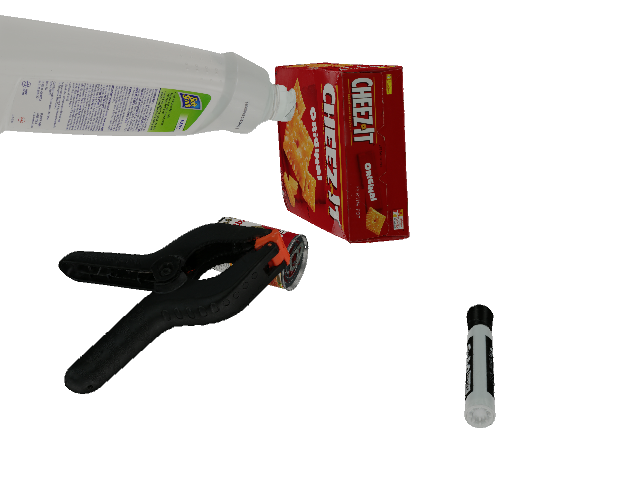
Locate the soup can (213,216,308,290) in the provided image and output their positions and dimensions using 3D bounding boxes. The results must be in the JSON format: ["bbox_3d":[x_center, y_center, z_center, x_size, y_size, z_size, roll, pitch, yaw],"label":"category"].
[{"bbox_3d":[-0.074,0.014,1.263,0.102,0.068,0.068,14,5,20],"label":"soup can"}]

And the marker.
[{"bbox_3d":[0.106,0.080,0.710,0.020,0.020,0.121,0,29,9],"label":"marker"}]

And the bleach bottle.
[{"bbox_3d":[-0.146,-0.122,0.881,0.250,0.068,0.103,5,-30,-19],"label":"bleach bottle"}]

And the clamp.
[{"bbox_3d":[-0.105,0.040,0.730,0.171,0.120,0.039,-15,-36,12],"label":"clamp"}]

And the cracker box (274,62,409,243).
[{"bbox_3d":[0.016,-0.096,1.083,0.072,0.164,0.214,-7,12,-17],"label":"cracker box"}]
